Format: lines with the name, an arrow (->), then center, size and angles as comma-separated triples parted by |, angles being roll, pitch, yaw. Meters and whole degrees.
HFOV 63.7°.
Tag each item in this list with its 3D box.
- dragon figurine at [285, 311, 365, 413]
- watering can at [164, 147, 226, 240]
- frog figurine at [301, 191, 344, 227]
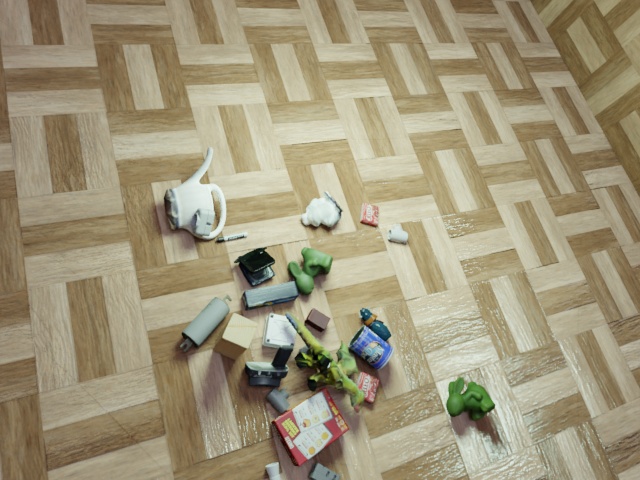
dragon figurine -> 0.037, 0.421, 1.835 | 0.121, 0.416, 0.242 | -37, -22, 24
watering can -> -0.471, -0.169, 1.926 | 0.225, 0.348, 0.103 | -8, -2, -26
frog figurine -> 0.006, -0.106, 2.112 | 0.159, 0.137, 0.123 | -40, 2, 5
